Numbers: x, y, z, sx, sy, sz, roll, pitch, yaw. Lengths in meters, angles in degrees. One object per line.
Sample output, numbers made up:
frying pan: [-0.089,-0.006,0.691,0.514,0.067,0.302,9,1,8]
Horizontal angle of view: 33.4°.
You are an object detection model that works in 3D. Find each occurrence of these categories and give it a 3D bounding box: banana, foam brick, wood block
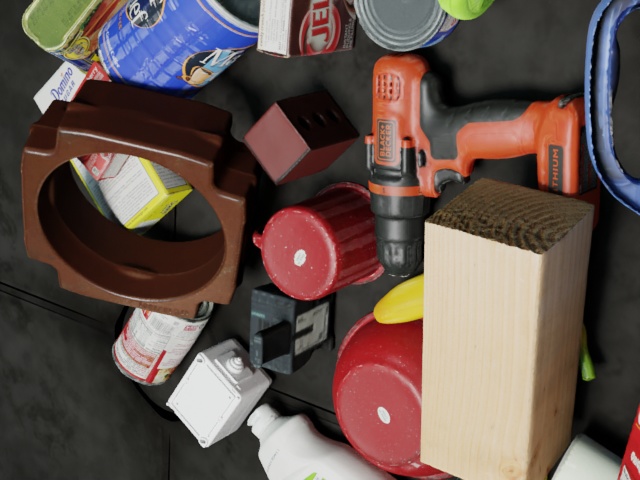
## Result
banana: [0.130,0.054,0.855,0.198,0.037,0.069,14,90,34]
foam brick: [-0.015,-0.087,0.903,0.051,0.078,0.053,-43,79,35]
wood block: [0.134,0.072,0.777,0.091,0.090,0.206,16,123,32]

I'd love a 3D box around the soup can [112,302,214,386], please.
soup can: [-0.156,0.087,1.063,0.068,0.068,0.102,46,125,17]

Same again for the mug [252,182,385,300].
mug: [-0.006,0.001,0.919,0.117,0.081,0.093,13,111,33]

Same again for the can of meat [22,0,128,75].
can of meat: [-0.215,-0.210,0.985,0.057,0.084,0.102,41,96,15]

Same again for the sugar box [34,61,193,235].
sugar box: [-0.207,-0.097,1.062,0.093,0.048,0.176,-37,77,35]

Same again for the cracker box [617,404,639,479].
cracker box: [0.283,0.212,0.732,0.164,0.072,0.214,7,110,-2]

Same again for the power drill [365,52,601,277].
power drill: [0.120,-0.049,0.828,0.188,0.057,0.184,9,110,33]

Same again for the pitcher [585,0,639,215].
pitcher: [0.262,-0.056,0.676,0.149,0.144,0.243,22,119,47]

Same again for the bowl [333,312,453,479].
bowl: [0.067,0.142,0.924,0.162,0.055,0.162,11,110,33]

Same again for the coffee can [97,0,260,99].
coffee can: [-0.113,-0.189,0.929,0.141,0.102,0.103,-33,83,38]

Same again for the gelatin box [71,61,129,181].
gelatin box: [-0.205,-0.112,1.010,0.073,0.030,0.089,48,117,16]

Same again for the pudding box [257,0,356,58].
pudding box: [-0.007,-0.206,0.854,0.039,0.089,0.113,15,111,33]

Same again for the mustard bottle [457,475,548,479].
mustard bottle: [0.107,0.221,0.829,0.058,0.191,0.096,42,124,19]

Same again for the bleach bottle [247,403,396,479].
bleach bottle: [0.031,0.237,0.974,0.251,0.067,0.103,41,123,23]

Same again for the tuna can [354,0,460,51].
tuna can: [0.071,-0.193,0.837,0.086,0.033,0.086,11,109,34]
